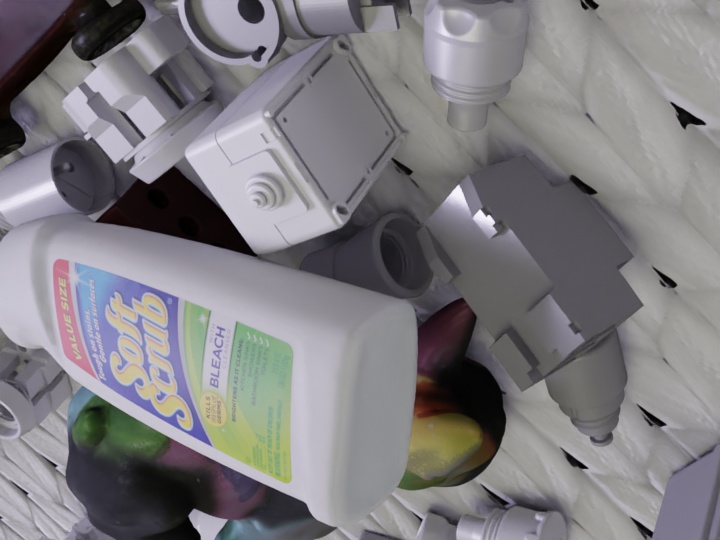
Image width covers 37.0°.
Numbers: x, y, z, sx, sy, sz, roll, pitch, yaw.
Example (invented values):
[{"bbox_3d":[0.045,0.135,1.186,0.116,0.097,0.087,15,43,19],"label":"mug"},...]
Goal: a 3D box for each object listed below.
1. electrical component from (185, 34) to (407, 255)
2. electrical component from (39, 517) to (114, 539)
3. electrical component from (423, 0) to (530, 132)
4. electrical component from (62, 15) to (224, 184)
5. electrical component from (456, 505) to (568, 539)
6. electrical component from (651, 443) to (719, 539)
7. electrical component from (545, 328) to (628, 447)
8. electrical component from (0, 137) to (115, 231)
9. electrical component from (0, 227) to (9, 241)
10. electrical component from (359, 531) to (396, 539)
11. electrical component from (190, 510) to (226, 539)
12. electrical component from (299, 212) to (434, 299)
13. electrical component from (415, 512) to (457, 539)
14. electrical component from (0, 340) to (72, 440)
[{"bbox_3d":[-0.033,-0.053,0.489,0.061,0.096,0.061,-18,115,37],"label":"electrical component"},{"bbox_3d":[-0.174,0.232,0.812,0.121,0.063,0.078,8,129,22],"label":"electrical component"},{"bbox_3d":[0.048,-0.089,0.455,0.043,0.043,0.062,15,132,16],"label":"electrical component"},{"bbox_3d":[-0.103,-0.080,0.531,0.078,0.058,0.057,-29,105,40],"label":"electrical component"},{"bbox_3d":[0.088,0.159,0.632,0.062,0.048,0.048,9,129,30],"label":"electrical component"},{"bbox_3d":[0.199,0.159,0.529,0.109,0.108,0.056,37,136,-3],"label":"electrical component"},{"bbox_3d":[0.114,0.056,0.538,0.040,0.040,0.078,-2,125,29],"label":"electrical component"},{"bbox_3d":[-0.183,-0.044,0.611,0.081,0.043,0.043,-15,118,36],"label":"electrical component"},{"bbox_3d":[-0.249,-0.013,0.666,0.100,0.048,0.099,-16,117,36],"label":"electrical component"},{"bbox_3d":[0.030,0.218,0.705,0.077,0.047,0.065,11,130,20],"label":"electrical component"},{"bbox_3d":[-0.106,0.177,0.748,0.065,0.044,0.044,-6,122,26],"label":"electrical component"},{"bbox_3d":[0.000,0.000,0.553,0.065,0.044,0.044,-19,115,42],"label":"electrical component"},{"bbox_3d":[0.056,0.177,0.665,0.046,0.040,0.040,21,133,5],"label":"electrical component"},{"bbox_3d":[-0.230,0.081,0.725,0.048,0.055,0.066,14,130,18],"label":"electrical component"}]
